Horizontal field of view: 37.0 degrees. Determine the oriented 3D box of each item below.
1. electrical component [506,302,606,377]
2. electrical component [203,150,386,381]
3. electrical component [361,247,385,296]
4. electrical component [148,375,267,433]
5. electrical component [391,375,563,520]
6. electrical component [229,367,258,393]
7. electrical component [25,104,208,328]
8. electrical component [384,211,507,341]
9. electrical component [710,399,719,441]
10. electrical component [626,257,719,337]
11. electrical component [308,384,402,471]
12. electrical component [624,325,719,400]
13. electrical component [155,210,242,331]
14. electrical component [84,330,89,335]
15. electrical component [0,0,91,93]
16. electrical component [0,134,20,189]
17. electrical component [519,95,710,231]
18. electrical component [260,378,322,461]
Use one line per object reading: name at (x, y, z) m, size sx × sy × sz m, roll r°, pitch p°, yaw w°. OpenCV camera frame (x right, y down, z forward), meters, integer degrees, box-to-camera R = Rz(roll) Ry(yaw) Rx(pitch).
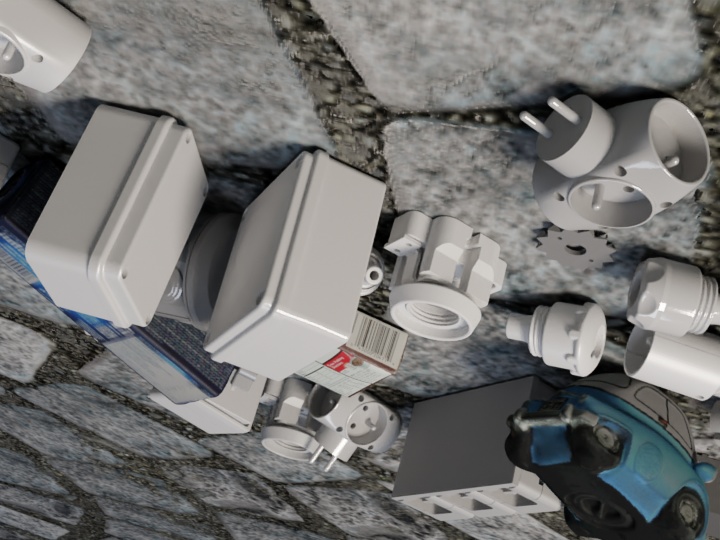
electrical component at (0.128, 0.042, 0.707) m, size 0.062 × 0.048 × 0.048 m, roll 10°, pitch 154°, yaw 28°
electrical component at (-0.040, 0.000, 0.648) m, size 0.056 × 0.108 × 0.109 m, roll 23°, pitch 153°, yaw -19°
electrical component at (0.000, 0.000, 0.688) m, size 0.035 × 0.035 × 0.061 m, roll 26°, pitch 179°, yaw -18°
electrical component at (-0.133, 0.096, 0.938) m, size 0.061 × 0.061 × 0.096 m, roll -8°, pitch 145°, yaw 39°
electrical component at (0.104, 0.150, 0.876) m, size 0.062 × 0.089 × 0.150 m, roll 30°, pitch 150°, yaw -26°
electrical component at (-0.107, 0.067, 0.877) m, size 0.055 × 0.048 × 0.066 m, roll 26°, pitch -173°, yaw -5°
electrical component at (-0.140, -0.031, 0.638) m, size 0.057 × 0.113 × 0.078 m, roll 14°, pitch 153°, yaw 10°
electrical component at (0.050, 0.007, 0.668) m, size 0.078 × 0.057 × 0.058 m, roll 29°, pitch 151°, yaw -23°
electrical component at (0.276, 0.108, 0.757) m, size 0.040 × 0.040 × 0.046 m, roll 36°, pitch 154°, yaw -34°
electrical component at (0.190, 0.018, 0.626) m, size 0.062 × 0.043 × 0.043 m, roll 14°, pitch 154°, yaw 1°
electrical component at (-0.014, 0.140, 0.941) m, size 0.077 × 0.079 × 0.044 m, roll 36°, pitch 179°, yaw -34°
electrical component at (0.217, 0.060, 0.692) m, size 0.081 × 0.043 × 0.043 m, roll 19°, pitch 153°, yaw -5°
electrical component at (-0.106, -0.001, 0.717) m, size 0.051 × 0.080 × 0.080 m, roll 10°, pitch 153°, yaw 24°
electrical component at (-0.178, 0.023, 0.837) m, size 0.076 × 0.047 × 0.083 m, roll 14°, pitch 153°, yaw 4°
electrical component at (-0.194, -0.127, 0.561) m, size 0.079 × 0.044 × 0.077 m, roll -14°, pitch 141°, yaw 45°
electrical component at (-0.276, -0.052, 0.717) m, size 0.047 × 0.075 × 0.083 m, roll 31°, pitch 150°, yaw -28°
electrical component at (0.113, -0.058, 0.521) m, size 0.079 × 0.044 × 0.077 m, roll 30°, pitch 150°, yaw -25°
electrical component at (-0.057, 0.138, 0.980) m, size 0.078 × 0.057 × 0.058 m, roll 23°, pitch 153°, yaw -13°
